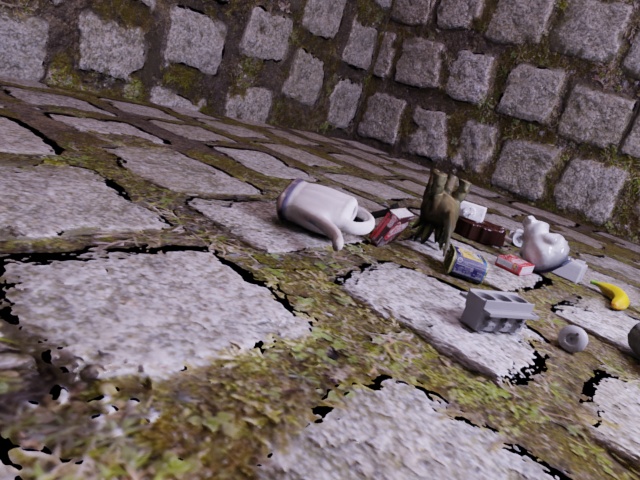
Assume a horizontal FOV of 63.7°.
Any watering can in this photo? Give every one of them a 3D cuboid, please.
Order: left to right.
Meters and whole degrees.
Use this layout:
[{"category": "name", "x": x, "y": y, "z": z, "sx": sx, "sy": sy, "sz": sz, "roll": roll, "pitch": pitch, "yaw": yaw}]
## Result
[{"category": "watering can", "x": 0.003, "y": -0.057, "z": 1.141, "sx": 0.225, "sy": 0.103, "sz": 0.351, "roll": 19, "pitch": 16, "yaw": 12}]

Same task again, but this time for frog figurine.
[{"category": "frog figurine", "x": 0.618, "y": 0.008, "z": 1.445, "sx": 0.124, "sy": 0.160, "sz": 0.136, "roll": -25, "pitch": -3, "yaw": -24}]
